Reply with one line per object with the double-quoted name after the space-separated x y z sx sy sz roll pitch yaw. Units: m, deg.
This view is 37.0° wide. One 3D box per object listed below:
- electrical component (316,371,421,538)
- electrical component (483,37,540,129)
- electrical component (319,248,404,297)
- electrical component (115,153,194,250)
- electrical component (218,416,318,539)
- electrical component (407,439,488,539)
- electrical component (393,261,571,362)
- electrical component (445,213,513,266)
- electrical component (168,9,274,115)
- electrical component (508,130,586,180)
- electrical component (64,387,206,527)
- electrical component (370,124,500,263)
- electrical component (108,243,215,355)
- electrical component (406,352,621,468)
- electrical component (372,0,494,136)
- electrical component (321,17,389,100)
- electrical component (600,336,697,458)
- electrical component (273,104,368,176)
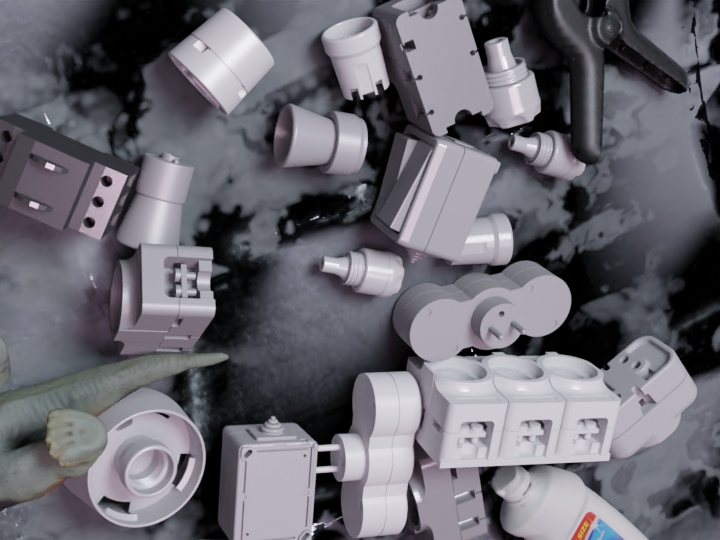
-0.001 0.146 0.847 0.074 0.052 0.138 0 109 -21 "electrical component"
0.107 -0.138 0.789 0.043 0.043 0.062 -23 114 -12 "electrical component"
0.000 0.000 0.804 0.061 0.035 0.035 9 105 -21 "electrical component"
-0.137 -0.047 0.731 0.044 0.044 0.065 13 99 -24 "electrical component"
-0.072 0.156 0.822 0.062 0.061 0.096 1 100 -22 "electrical component"
0.064 0.179 0.884 0.056 0.050 0.089 -17 113 -15 "electrical component"
0.102 0.037 0.834 0.138 0.074 0.052 -12 113 -16 "electrical component"
0.090 -0.022 0.827 0.046 0.040 0.040 -5 111 -12 "electrical component"
-0.090 -0.138 0.708 0.047 0.055 0.055 -45 118 -5 "electrical component"
0.142 -0.091 0.825 0.061 0.035 0.035 12 104 -22 "electrical component"
-0.166 0.136 0.787 0.099 0.064 0.099 -10 109 -32 "electrical component"
0.048 -0.052 0.787 0.061 0.062 0.096 16 103 -25 "electrical component"
-0.137 0.022 0.725 0.056 0.089 0.050 3 66 -22 "electrical component"
0.118 0.106 0.856 0.150 0.089 0.061 2 108 -21 "electrical component"
0.049 -0.148 0.756 0.050 0.056 0.089 -26 116 -10 "electrical component"
-0.002 -0.146 0.747 0.040 0.040 0.046 -25 121 -11 "electrical component"
0.237 0.112 0.923 0.095 0.054 0.059 -40 118 -3 "electrical component"
-0.028 -0.090 0.754 0.055 0.045 0.045 6 107 -23 "electrical component"
